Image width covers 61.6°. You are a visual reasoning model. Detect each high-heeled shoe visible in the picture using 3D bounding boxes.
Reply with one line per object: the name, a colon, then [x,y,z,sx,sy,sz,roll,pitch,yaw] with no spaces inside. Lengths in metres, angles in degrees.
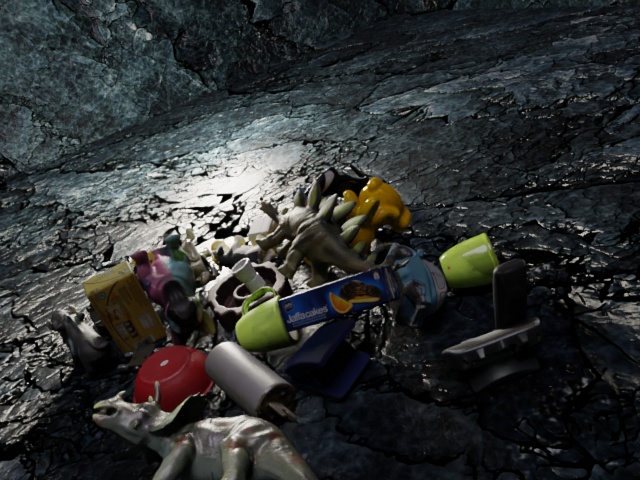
high-heeled shoe: [0.074,-0.108,1.281,0.145,0.086,0.249,45,43,9]

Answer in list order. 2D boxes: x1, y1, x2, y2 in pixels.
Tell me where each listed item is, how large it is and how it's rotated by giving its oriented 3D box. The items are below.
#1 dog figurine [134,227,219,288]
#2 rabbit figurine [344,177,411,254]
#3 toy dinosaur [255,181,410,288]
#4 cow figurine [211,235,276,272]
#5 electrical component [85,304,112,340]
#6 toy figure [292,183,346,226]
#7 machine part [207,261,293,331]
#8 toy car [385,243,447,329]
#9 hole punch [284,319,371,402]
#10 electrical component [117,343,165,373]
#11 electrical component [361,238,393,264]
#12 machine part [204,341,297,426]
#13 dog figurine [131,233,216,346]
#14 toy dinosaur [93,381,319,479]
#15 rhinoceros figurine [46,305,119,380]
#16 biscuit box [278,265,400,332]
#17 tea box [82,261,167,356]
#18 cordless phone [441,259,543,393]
dog figurine: [-0.347,0.085,1.247,0.190,0.121,0.172,-33,28,0]
rabbit figurine: [0.111,-0.041,1.174,0.122,0.162,0.173,19,63,29]
toy dinosaur: [-0.002,-0.003,1.084,0.472,0.105,0.198,37,102,47]
cow figurine: [-0.197,0.042,1.254,0.168,0.068,0.098,-1,40,28]
electrical component: [-0.445,0.161,1.192,0.115,0.058,0.134,-34,34,-23]
toy figure: [-0.004,-0.079,1.310,0.155,0.057,0.064,34,55,20]
machine part: [-0.145,0.116,1.114,0.179,0.056,0.179,-14,30,8]
toy car: [0.175,0.081,0.966,0.103,0.109,0.162,2,34,-17]
hole punch: [0.006,0.189,0.887,0.116,0.092,0.142,4,40,39]
electrical component: [-0.347,0.234,1.055,0.094,0.021,0.063,-9,31,12]
electrical component: [0.130,0.040,1.064,0.078,0.102,0.045,-37,21,17]
machine part: [-0.117,0.233,0.885,0.079,0.079,0.243,-35,33,-27]
dog figurine: [-0.295,0.110,1.098,0.108,0.219,0.191,-24,-4,-17]
toy dinosaur: [-0.128,0.301,0.751,0.405,0.131,0.192,1,35,18]
rhinoceros figurine: [-0.490,0.202,1.094,0.191,0.111,0.073,24,52,38]
biscuit box: [0.030,0.101,0.915,0.203,0.063,0.059,-21,-8,24]
tea box: [-0.392,0.140,1.085,0.098,0.169,0.068,-27,32,-19]
cordless phone: [0.247,0.119,0.780,0.147,0.184,0.089,-19,34,-3]
